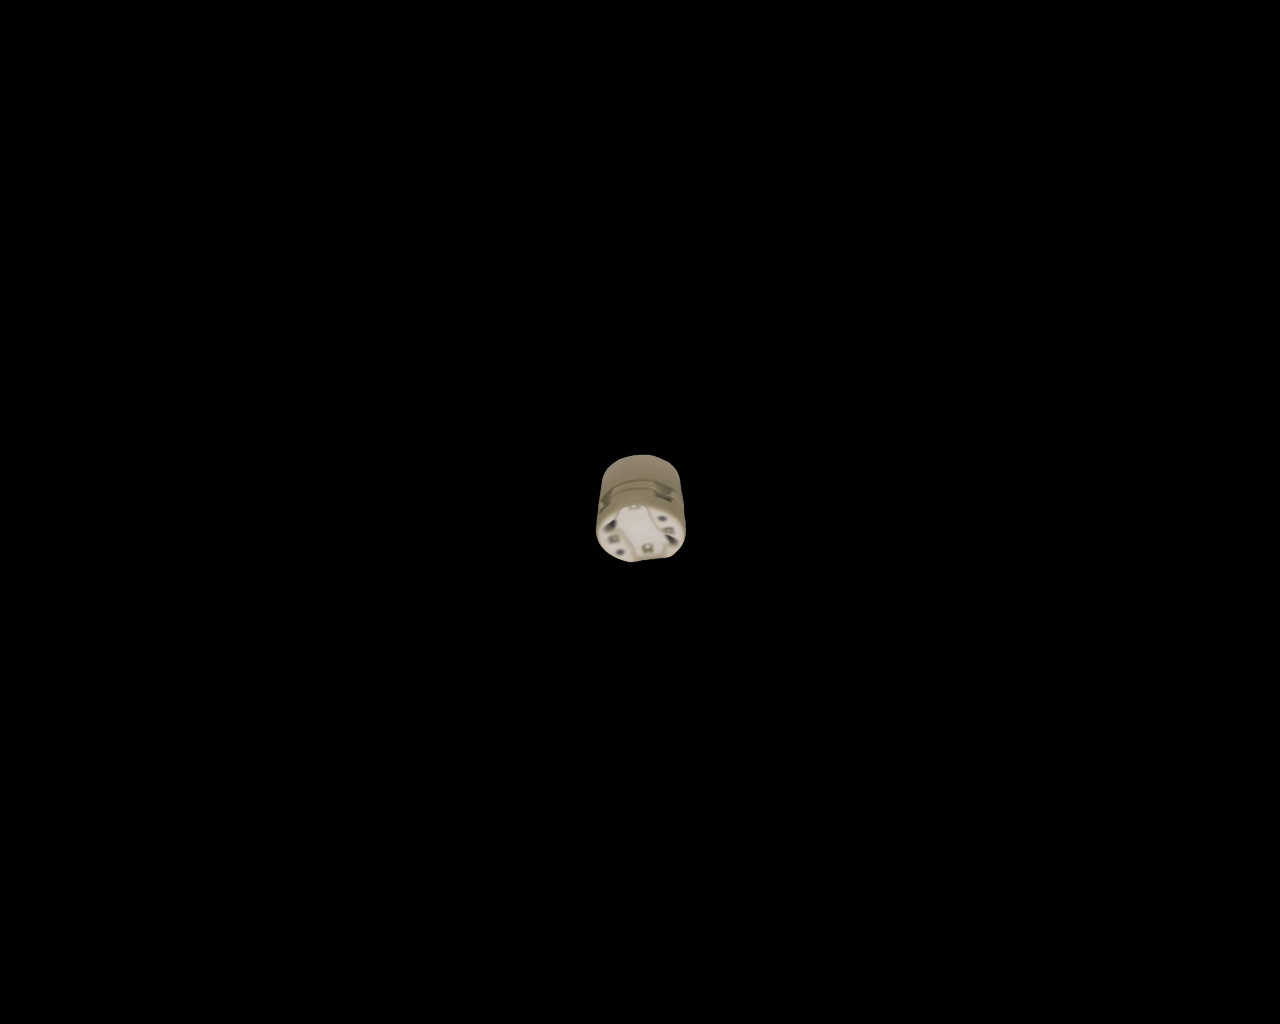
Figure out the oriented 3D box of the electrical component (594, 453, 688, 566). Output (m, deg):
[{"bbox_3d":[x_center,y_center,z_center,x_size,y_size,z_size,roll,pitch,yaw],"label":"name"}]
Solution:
[{"bbox_3d":[0.001,-0.003,0.650,0.055,0.047,0.055,0,-43,0],"label":"electrical component"}]
